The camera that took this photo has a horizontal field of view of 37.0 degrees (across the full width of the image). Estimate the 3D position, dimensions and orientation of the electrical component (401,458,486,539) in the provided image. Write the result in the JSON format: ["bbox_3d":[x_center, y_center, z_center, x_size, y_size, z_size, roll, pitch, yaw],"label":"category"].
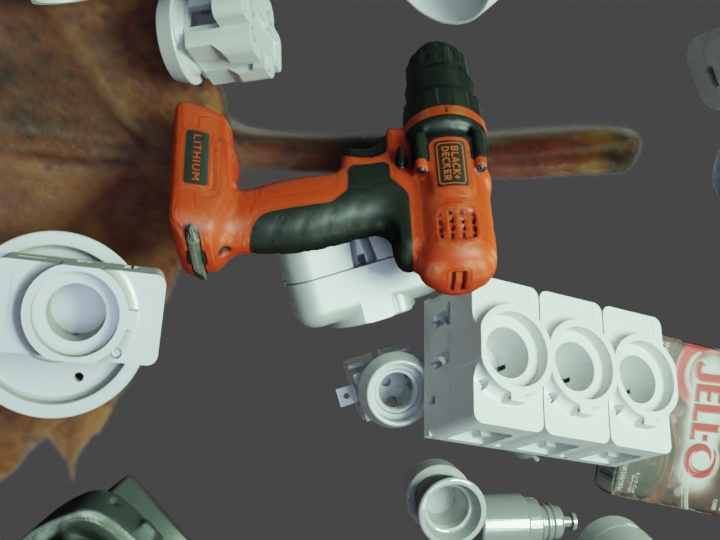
[{"bbox_3d":[0.053,0.150,0.700,0.045,0.055,0.045,-1,95,-11],"label":"electrical component"}]

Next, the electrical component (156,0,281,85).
[{"bbox_3d":[-0.086,-0.142,0.642,0.057,0.078,0.058,-6,71,12],"label":"electrical component"}]

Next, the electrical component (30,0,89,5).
[{"bbox_3d":[-0.120,-0.197,0.620,0.150,0.089,0.061,-12,97,-10],"label":"electrical component"}]

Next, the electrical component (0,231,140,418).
[{"bbox_3d":[-0.180,0.029,0.641,0.108,0.060,0.108,-1,95,-11],"label":"electrical component"}]

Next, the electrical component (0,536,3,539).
[{"bbox_3d":[-0.227,0.198,0.622,0.056,0.109,0.108,-29,100,-10],"label":"electrical component"}]

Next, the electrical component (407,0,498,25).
[{"bbox_3d":[0.059,-0.205,0.653,0.064,0.099,0.099,-35,100,-13],"label":"electrical component"}]

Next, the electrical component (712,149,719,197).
[{"bbox_3d":[0.283,-0.046,0.735,0.077,0.044,0.079,9,93,-12],"label":"electrical component"}]

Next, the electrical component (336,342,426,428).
[{"bbox_3d":[0.019,0.074,0.687,0.066,0.055,0.048,-17,98,-9],"label":"electrical component"}]

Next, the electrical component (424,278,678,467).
[{"bbox_3d":[0.119,0.065,0.669,0.150,0.062,0.089,13,65,-27],"label":"electrical component"}]

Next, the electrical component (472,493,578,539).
[{"bbox_3d":[0.107,0.169,0.720,0.078,0.040,0.040,1,95,-11],"label":"electrical component"}]

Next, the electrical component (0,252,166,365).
[{"bbox_3d":[-0.153,0.021,0.585,0.089,0.056,0.050,7,93,-12],"label":"electrical component"}]

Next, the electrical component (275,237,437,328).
[{"bbox_3d":[0.000,0.000,0.678,0.095,0.054,0.059,-17,98,-9],"label":"electrical component"}]

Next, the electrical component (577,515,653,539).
[{"bbox_3d":[0.180,0.201,0.734,0.055,0.047,0.055,-1,95,-11],"label":"electrical component"}]

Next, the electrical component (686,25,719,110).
[{"bbox_3d":[0.272,-0.146,0.717,0.095,0.059,0.053,-24,99,-8],"label":"electrical component"}]

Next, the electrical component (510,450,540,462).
[{"bbox_3d":[0.098,0.090,0.712,0.040,0.040,0.078,-45,101,-5],"label":"electrical component"}]
